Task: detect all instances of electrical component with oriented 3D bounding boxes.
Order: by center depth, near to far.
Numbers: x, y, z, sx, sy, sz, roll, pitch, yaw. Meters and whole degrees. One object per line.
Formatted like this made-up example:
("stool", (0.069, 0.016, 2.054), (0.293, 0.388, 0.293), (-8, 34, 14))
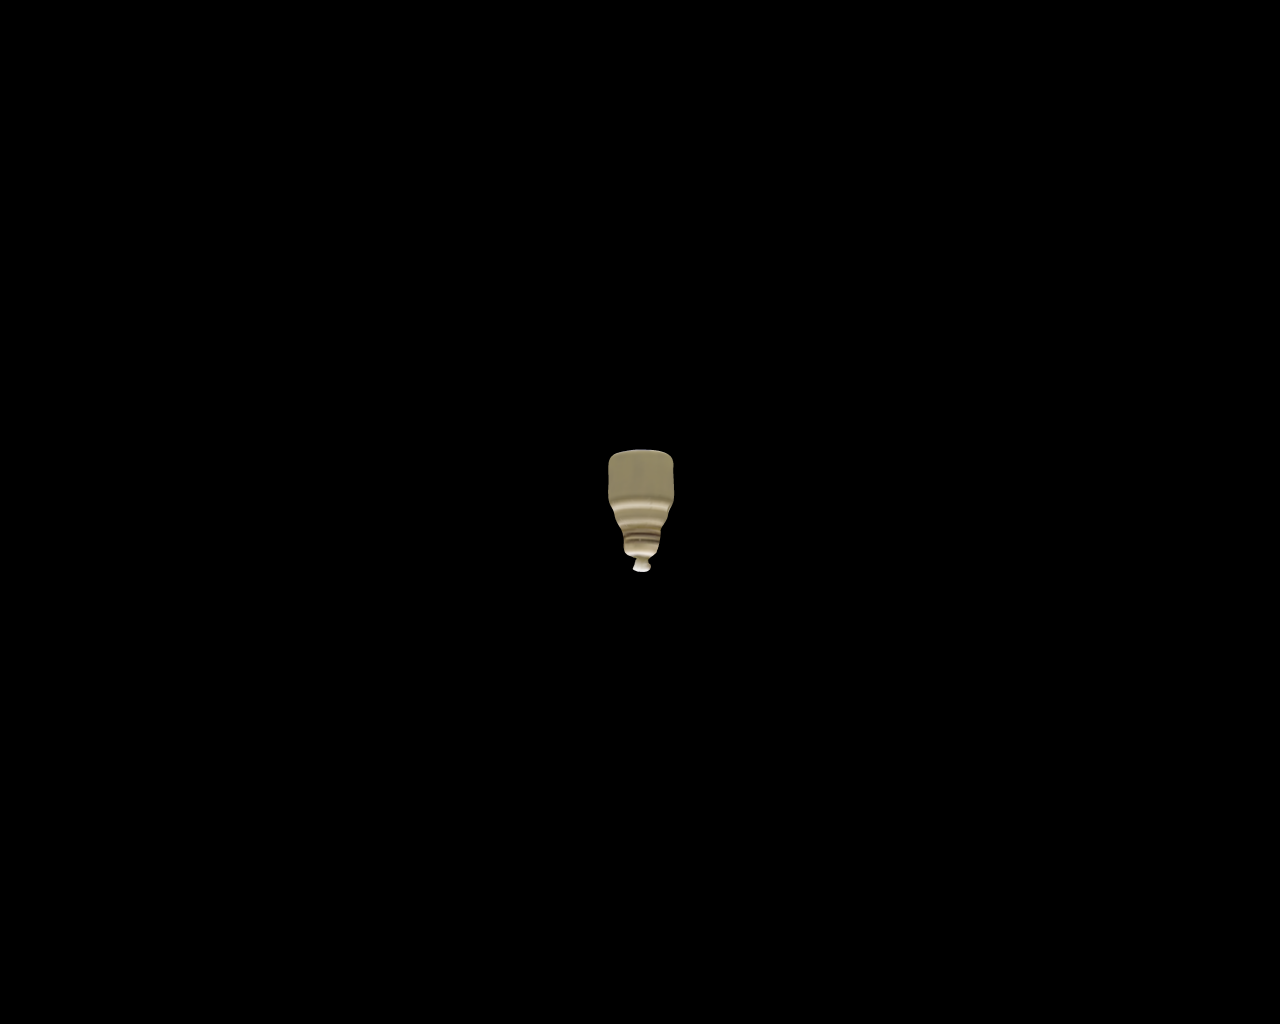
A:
("electrical component", (0.001, -0.003, 0.650), (0.040, 0.078, 0.040), (0, -11, 0))
